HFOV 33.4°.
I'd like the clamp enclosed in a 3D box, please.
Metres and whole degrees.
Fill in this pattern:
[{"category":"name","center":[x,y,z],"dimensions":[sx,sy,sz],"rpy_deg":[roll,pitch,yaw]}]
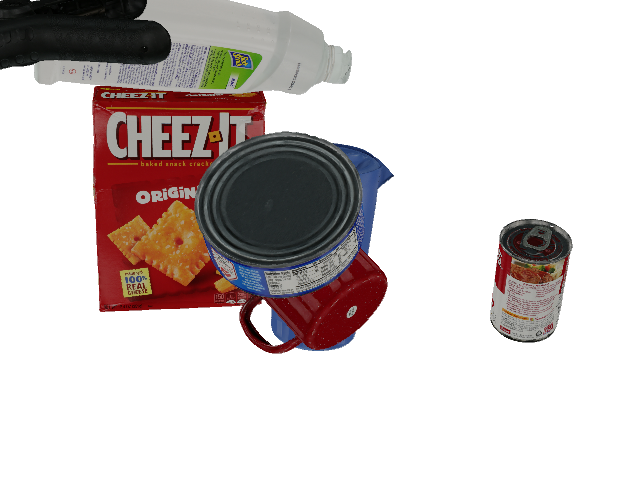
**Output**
[{"category":"clamp","center":[-0.175,-0.129,0.643],"dimensions":[0.171,0.039,0.120],"rpy_deg":[-3,22,-6]}]

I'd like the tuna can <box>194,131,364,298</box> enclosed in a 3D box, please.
[{"category":"tuna can","center":[-0.020,-0.013,0.552],"dimensions":[0.086,0.086,0.034],"rpy_deg":[0,-35,8]}]

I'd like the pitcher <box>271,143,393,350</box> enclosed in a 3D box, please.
[{"category":"pitcher","center":[-0.011,0.008,1.307],"dimensions":[0.149,0.243,0.144],"rpy_deg":[16,24,27]}]

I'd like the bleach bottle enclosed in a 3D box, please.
[{"category":"bleach bottle","center":[-0.101,-0.156,0.869],"dimensions":[0.250,0.068,0.103],"rpy_deg":[7,-26,-13]}]

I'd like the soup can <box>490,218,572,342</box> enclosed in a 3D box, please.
[{"category":"soup can","center":[0.202,0.040,1.030],"dimensions":[0.068,0.102,0.068],"rpy_deg":[0,37,0]}]

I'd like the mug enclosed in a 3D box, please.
[{"category":"mug","center":[-0.012,0.038,0.821],"dimensions":[0.081,0.117,0.093],"rpy_deg":[47,1,25]}]

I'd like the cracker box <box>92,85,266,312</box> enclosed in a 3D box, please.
[{"category":"cracker box","center":[-0.138,-0.040,1.045],"dimensions":[0.164,0.214,0.072],"rpy_deg":[-1,21,-10]}]
